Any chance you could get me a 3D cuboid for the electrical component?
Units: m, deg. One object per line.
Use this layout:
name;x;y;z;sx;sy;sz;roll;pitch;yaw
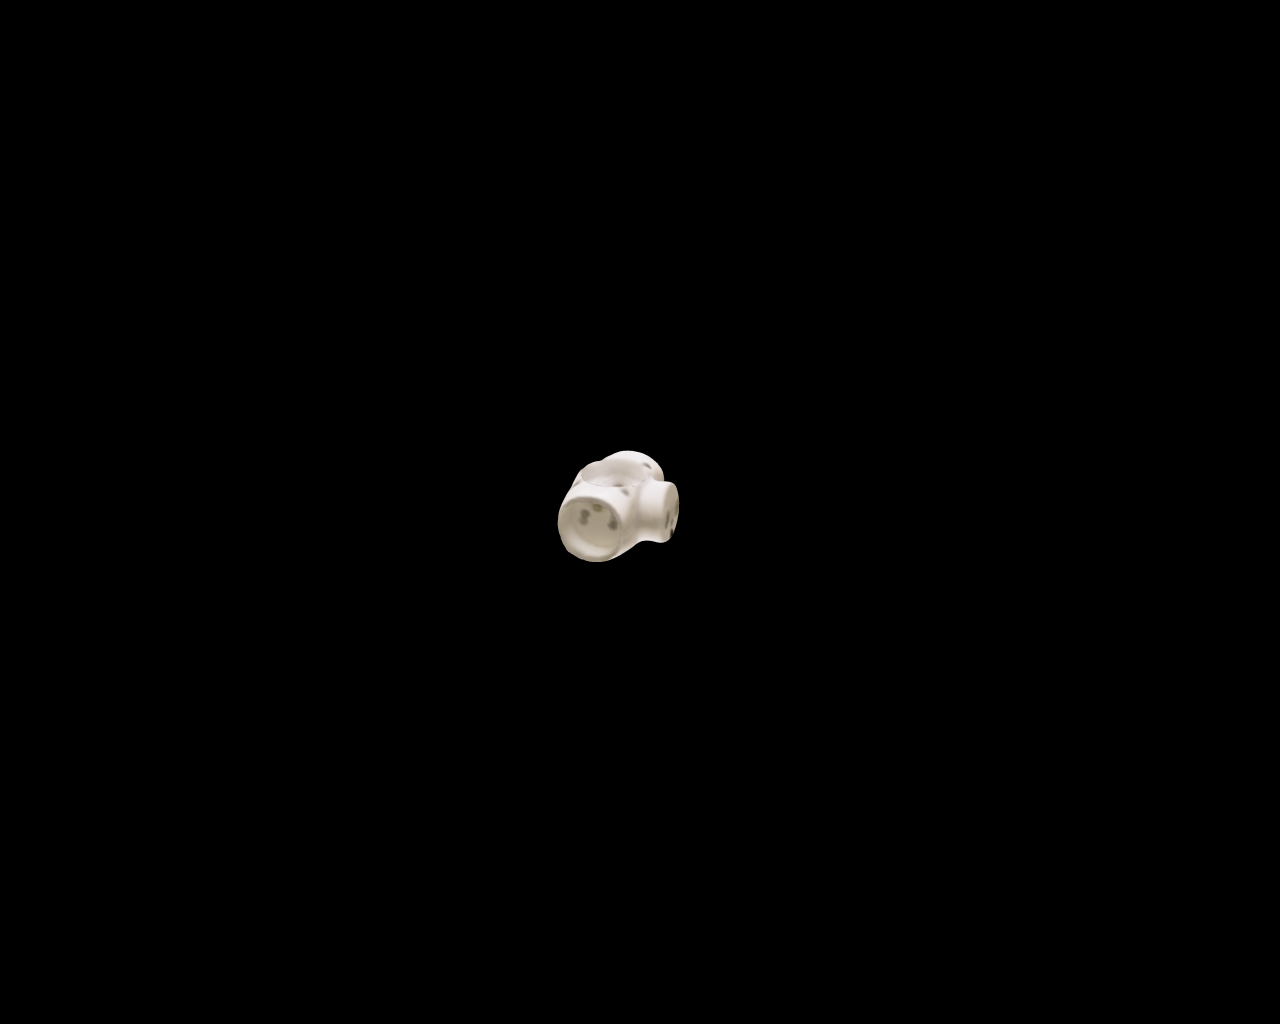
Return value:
electrical component;0.001;-0.003;0.650;0.079;0.044;0.077;8;26;18
